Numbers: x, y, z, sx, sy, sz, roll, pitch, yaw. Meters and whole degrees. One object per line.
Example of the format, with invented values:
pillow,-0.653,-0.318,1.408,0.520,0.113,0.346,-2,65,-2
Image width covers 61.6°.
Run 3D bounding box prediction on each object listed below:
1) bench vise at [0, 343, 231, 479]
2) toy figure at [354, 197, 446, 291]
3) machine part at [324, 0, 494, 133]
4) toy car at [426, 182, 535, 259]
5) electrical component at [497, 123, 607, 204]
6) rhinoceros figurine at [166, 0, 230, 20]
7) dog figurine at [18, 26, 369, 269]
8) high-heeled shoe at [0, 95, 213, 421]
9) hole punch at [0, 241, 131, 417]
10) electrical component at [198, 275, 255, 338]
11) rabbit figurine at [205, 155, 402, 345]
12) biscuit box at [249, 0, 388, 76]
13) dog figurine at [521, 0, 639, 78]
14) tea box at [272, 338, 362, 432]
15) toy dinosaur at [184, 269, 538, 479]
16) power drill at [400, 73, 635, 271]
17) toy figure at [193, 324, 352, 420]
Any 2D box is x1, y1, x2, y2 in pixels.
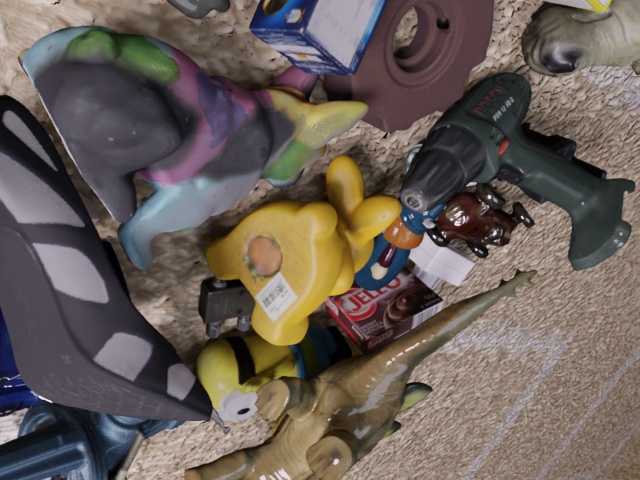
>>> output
bench vise,-0.222,0.181,0.464,0.223,0.129,0.240,-43,159,26
toy figure,0.083,-0.002,0.584,0.058,0.064,0.154,6,138,-21
machine part,0.079,-0.183,0.476,0.179,0.056,0.179,-21,132,-25
toy car,0.202,-0.017,0.656,0.089,0.053,0.202,-40,151,23
electrical component,0.276,-0.085,0.648,0.048,0.119,0.074,-25,135,-19
rhinoceros figurine,-0.037,-0.223,0.324,0.073,0.112,0.190,34,100,-34
dog figurine,-0.071,-0.092,0.394,0.219,0.109,0.191,-31,148,-20
high-heeled shoe,-0.149,0.025,0.358,0.086,0.145,0.248,-14,142,28
hole punch,-0.204,0.061,0.413,0.142,0.116,0.092,-4,115,-35
electrical component,-0.091,0.059,0.554,0.063,0.021,0.093,-9,125,-32
rabbit figurine,-0.001,-0.002,0.522,0.162,0.122,0.173,-55,156,20
biscuit box,0.025,-0.220,0.371,0.059,0.063,0.202,24,88,-46
dog figurine,0.312,-0.259,0.573,0.190,0.121,0.172,0,88,-16
tea box,0.025,0.226,0.708,0.068,0.098,0.169,26,102,-45
toy dinosaur,0.020,0.179,0.551,0.471,0.105,0.198,-42,157,22
power drill,0.198,-0.058,0.533,0.232,0.207,0.086,-57,177,-37
toy figure,-0.054,0.139,0.600,0.180,0.089,0.082,-16,134,-37
